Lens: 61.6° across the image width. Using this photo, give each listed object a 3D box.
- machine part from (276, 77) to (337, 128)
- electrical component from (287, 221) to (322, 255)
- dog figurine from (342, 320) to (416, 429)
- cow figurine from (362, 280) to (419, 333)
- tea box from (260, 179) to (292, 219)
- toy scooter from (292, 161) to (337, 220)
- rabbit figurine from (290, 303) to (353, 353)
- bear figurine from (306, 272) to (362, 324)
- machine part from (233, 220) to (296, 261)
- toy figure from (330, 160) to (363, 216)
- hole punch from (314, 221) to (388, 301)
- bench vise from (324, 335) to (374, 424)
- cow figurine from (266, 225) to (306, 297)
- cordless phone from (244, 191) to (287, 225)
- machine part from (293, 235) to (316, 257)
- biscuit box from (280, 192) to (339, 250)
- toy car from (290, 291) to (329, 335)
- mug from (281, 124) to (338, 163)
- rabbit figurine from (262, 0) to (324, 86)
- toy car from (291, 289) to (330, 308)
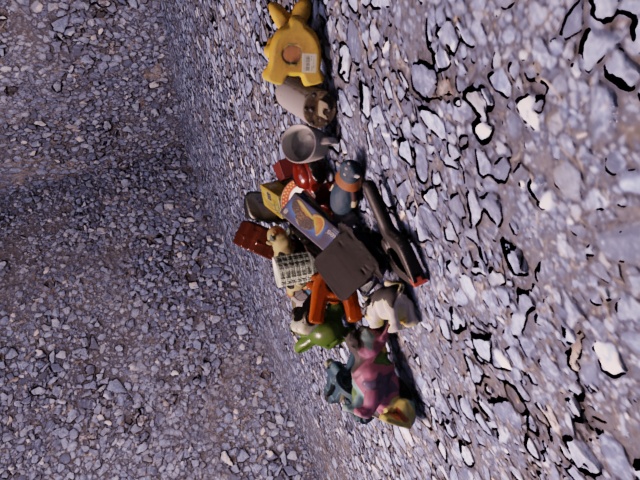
[{"bbox_3d":[-0.033,-0.296,1.142,0.243,0.079,0.079,-135,31,-54],"label":"machine part"},{"bbox_3d":[-0.003,-0.004,1.294,0.134,0.058,0.115,36,-170,-41],"label":"electrical component"},{"bbox_3d":[0.139,0.286,1.182,0.108,0.191,0.219,146,139,-76],"label":"dog figurine"},{"bbox_3d":[0.129,0.128,1.086,0.167,0.068,0.098,175,83,-70],"label":"cow figurine"},{"bbox_3d":[-0.093,-0.119,1.480,0.170,0.098,0.068,-140,36,-63],"label":"tea box"},{"bbox_3d":[-0.003,-0.127,1.228,0.184,0.075,0.135,64,162,15],"label":"toy scooter"},{"bbox_3d":[0.004,0.227,1.387,0.170,0.159,0.121,49,-152,-83],"label":"rabbit figurine"},{"bbox_3d":[0.030,0.118,1.214,0.196,0.120,0.132,99,168,-83],"label":"bear figurine"},{"bbox_3d":[-0.152,0.013,1.635,0.087,0.201,0.201,-67,19,-4],"label":"machine part"},{"bbox_3d":[0.054,-0.112,1.093,0.154,0.064,0.058,105,-179,-53],"label":"toy figure"},{"bbox_3d":[0.070,0.046,1.055,0.116,0.092,0.142,-46,64,23],"label":"hole punch"},{"bbox_3d":[0.087,0.331,1.363,0.224,0.129,0.240,-119,38,-60],"label":"bench vise"},{"bbox_3d":[-0.092,0.048,1.480,0.195,0.085,0.127,64,163,16],"label":"cow figurine"},{"bbox_3d":[-0.136,-0.080,1.579,0.184,0.146,0.088,31,112,56],"label":"cordless phone"},{"bbox_3d":[-0.018,0.010,1.451,0.179,0.056,0.179,71,162,0],"label":"machine part"},{"bbox_3d":[0.011,-0.019,1.162,0.203,0.063,0.059,40,-166,10],"label":"biscuit box"},{"bbox_3d":[-0.002,0.147,1.336,0.056,0.202,0.074,47,156,-24],"label":"toy car"},{"bbox_3d":[-0.013,-0.208,1.150,0.107,0.110,0.080,-18,-82,-66],"label":"mug"},{"bbox_3d":[-0.063,-0.395,1.085,0.173,0.122,0.162,-100,2,-67],"label":"rabbit figurine"},{"bbox_3d":[-0.033,0.185,1.598,0.162,0.103,0.109,-136,31,-60],"label":"toy car"}]
